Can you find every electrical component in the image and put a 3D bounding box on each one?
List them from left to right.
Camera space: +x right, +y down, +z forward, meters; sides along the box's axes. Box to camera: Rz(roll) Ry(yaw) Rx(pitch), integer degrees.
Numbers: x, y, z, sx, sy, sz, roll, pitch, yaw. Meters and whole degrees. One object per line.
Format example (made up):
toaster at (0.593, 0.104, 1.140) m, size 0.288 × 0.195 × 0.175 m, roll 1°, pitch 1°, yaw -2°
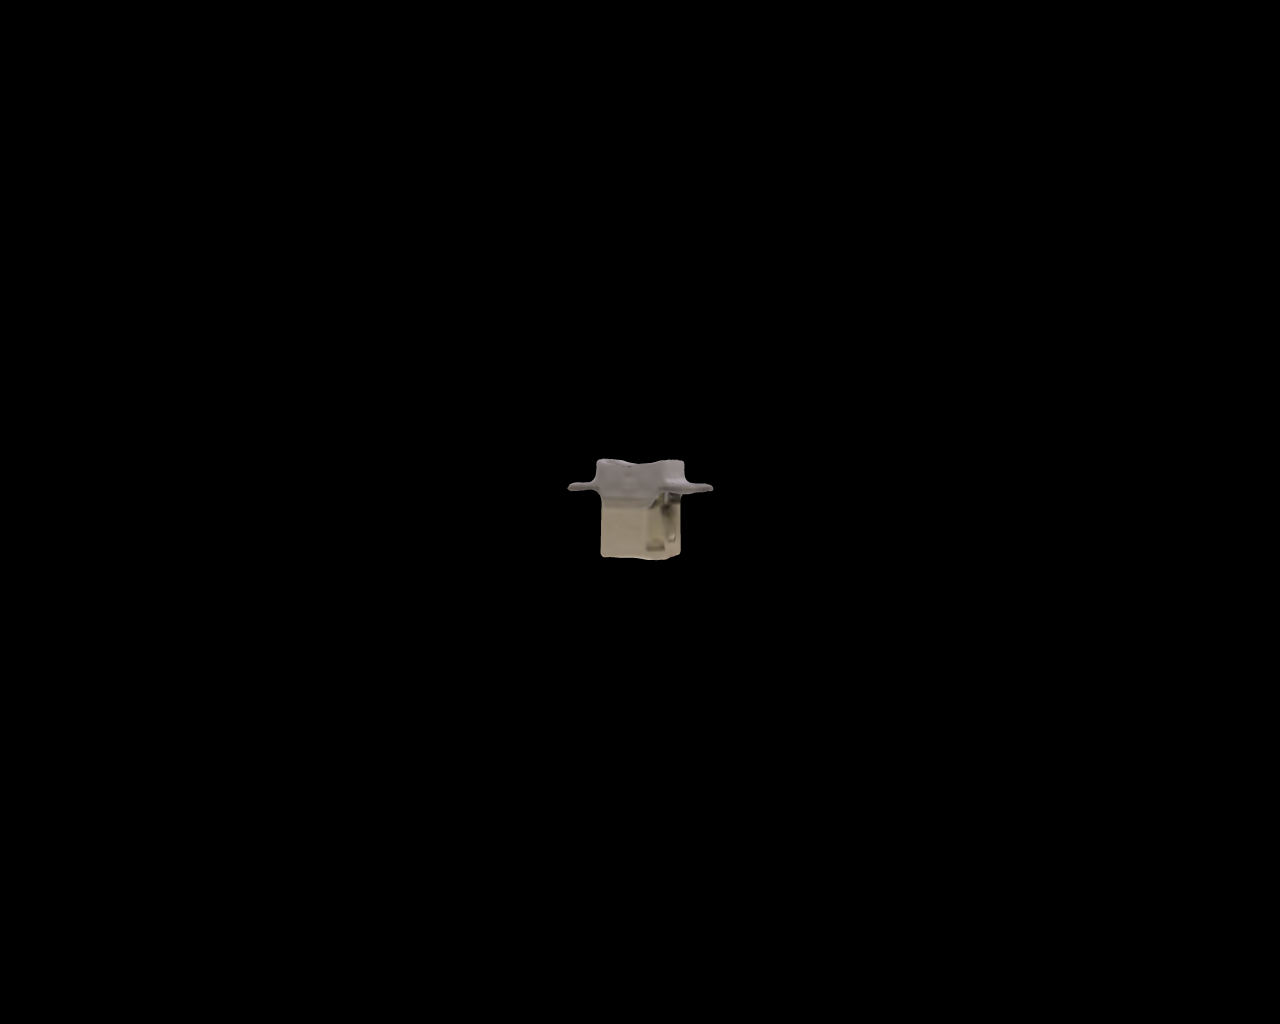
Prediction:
electrical component at (0.001, -0.003, 0.650) m, size 0.081 × 0.063 × 0.042 m, roll 2°, pitch 4°, yaw 23°
